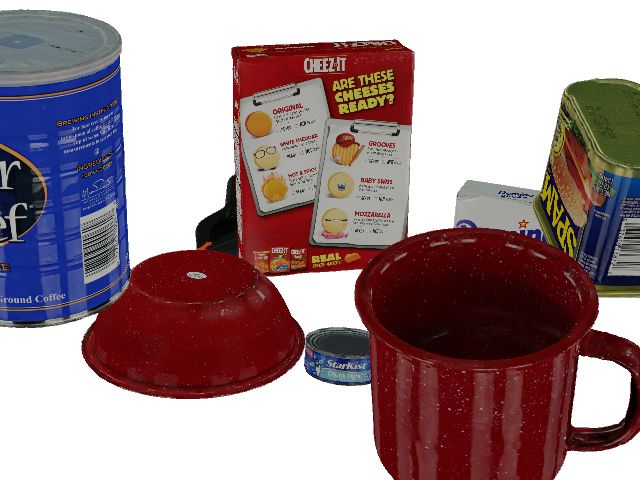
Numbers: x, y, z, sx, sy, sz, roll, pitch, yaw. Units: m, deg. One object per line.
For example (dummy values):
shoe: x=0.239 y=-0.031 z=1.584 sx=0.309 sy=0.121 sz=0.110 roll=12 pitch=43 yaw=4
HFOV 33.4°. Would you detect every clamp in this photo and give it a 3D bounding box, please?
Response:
clamp: x=-0.079 y=-0.024 z=1.213 sx=0.120 sy=0.039 sz=0.171 roll=-1 pitch=36 yaw=25

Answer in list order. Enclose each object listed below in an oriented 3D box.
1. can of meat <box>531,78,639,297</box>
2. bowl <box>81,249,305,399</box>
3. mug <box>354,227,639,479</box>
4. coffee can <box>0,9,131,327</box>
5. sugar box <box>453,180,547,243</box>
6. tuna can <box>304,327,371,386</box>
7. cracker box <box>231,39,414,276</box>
can of meat: x=0.162 y=-0.032 z=0.600 sx=0.057 sy=0.084 sz=0.102 roll=0 pitch=37 yaw=-5
bowl: x=-0.090 y=0.049 z=0.766 sx=0.162 sy=0.055 sz=0.162 roll=2 pitch=23 yaw=-1
mug: x=0.073 y=0.054 z=0.428 sx=0.117 sy=0.081 sz=0.093 roll=7 pitch=34 yaw=16
coffee can: x=-0.154 y=-0.040 z=0.565 sx=0.103 sy=0.140 sz=0.103 roll=2 pitch=28 yaw=-1
sugar box: x=0.151 y=0.045 z=0.872 sx=0.093 sy=0.176 sz=0.048 roll=9 pitch=24 yaw=18
tuna can: x=0.026 y=0.120 z=1.106 sx=0.086 sy=0.034 sz=0.086 roll=4 pitch=15 yaw=-1
cracker box: x=0.000 y=-0.078 z=1.016 sx=0.164 sy=0.214 sz=0.072 roll=-4 pitch=22 yaw=-10
